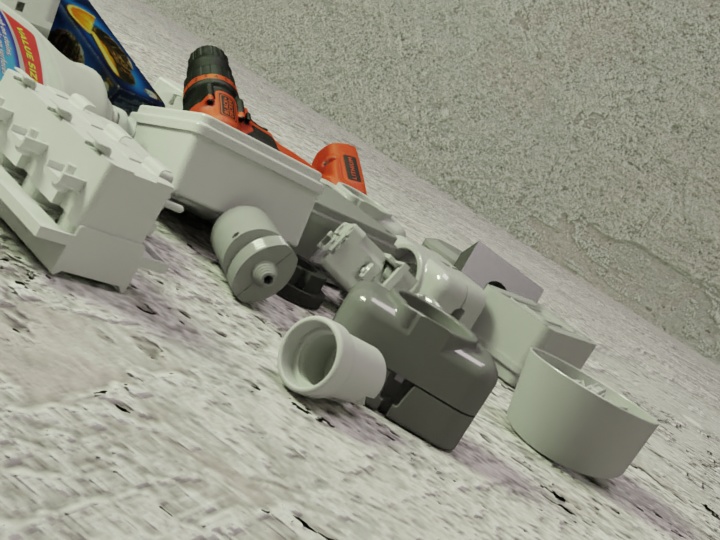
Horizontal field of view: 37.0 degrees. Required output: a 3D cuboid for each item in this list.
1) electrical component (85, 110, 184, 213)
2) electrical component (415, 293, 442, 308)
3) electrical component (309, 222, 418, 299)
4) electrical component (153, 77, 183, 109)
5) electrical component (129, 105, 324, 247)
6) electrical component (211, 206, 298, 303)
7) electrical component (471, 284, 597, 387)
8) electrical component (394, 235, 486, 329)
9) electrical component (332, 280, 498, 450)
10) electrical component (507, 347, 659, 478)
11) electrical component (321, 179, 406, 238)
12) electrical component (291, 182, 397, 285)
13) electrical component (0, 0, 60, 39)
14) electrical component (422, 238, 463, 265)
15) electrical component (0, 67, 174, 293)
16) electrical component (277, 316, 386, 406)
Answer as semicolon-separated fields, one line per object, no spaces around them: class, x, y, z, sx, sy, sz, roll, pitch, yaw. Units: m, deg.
electrical component;-0.139;-0.052;0.643;0.076;0.047;0.083;23;12;-45
electrical component;0.025;0.038;0.715;0.048;0.048;0.062;37;18;32
electrical component;0.000;0.000;0.771;0.064;0.042;0.081;43;-7;-14
electrical component;-0.182;-0.153;1.051;0.066;0.047;0.077;33;9;10
electrical component;-0.100;-0.065;0.746;0.109;0.056;0.109;25;-5;-37
electrical component;-0.065;-0.008;0.664;0.043;0.043;0.081;27;10;-24
electrical component;0.142;0.062;0.924;0.078;0.057;0.113;37;11;33
electrical component;0.050;0.014;0.892;0.059;0.053;0.095;24;11;-38
electrical component;0.027;0.049;0.608;0.095;0.059;0.053;31;9;-2
electrical component;0.152;0.095;0.738;0.099;0.064;0.099;21;19;-7
electrical component;-0.010;-0.039;0.963;0.095;0.059;0.053;29;9;-18
electrical component;-0.044;-0.038;0.853;0.109;0.056;0.109;22;13;-46
electrical component;-0.294;-0.206;0.713;0.186;0.060;0.105;18;-11;-19
electrical component;0.089;0.006;1.072;0.080;0.051;0.080;31;9;-5
electrical component;-0.151;-0.050;0.543;0.121;0.063;0.079;38;11;38
electrical component;-0.013;0.048;0.548;0.040;0.040;0.046;39;6;38
